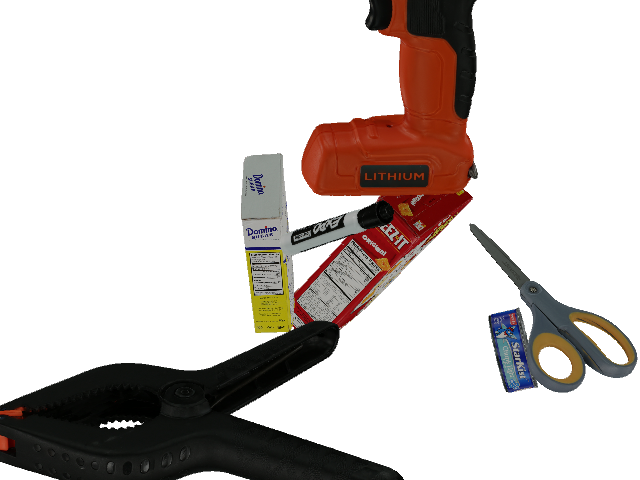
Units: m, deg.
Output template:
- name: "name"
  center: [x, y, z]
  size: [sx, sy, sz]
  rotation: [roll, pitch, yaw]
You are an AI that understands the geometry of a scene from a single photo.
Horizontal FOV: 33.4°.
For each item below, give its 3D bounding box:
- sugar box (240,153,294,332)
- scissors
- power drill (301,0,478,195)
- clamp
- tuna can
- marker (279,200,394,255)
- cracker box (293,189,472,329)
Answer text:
- name: "sugar box"
  center: [-0.054, 0.006, 1.094]
  size: [0.048, 0.093, 0.176]
  rotation: [-4, -44, 2]
- name: "scissors"
  center: [0.173, 0.059, 0.908]
  size: [0.096, 0.016, 0.202]
  rotation: [-33, 53, -29]
- name: "power drill"
  center: [0.032, -0.116, 0.612]
  size: [0.184, 0.188, 0.057]
  rotation: [0, 37, -7]
- name: "clamp"
  center: [-0.068, 0.091, 0.577]
  size: [0.210, 0.036, 0.164]
  rotation: [0, 24, -5]
- name: "tuna can"
  center: [0.203, 0.116, 1.124]
  size: [0.034, 0.086, 0.086]
  rotation: [-14, -3, 11]
- name: "marker"
  center: [0.012, -0.009, 0.830]
  size: [0.020, 0.020, 0.121]
  rotation: [0, -12, -41]
- name: "cracker box"
  center: [0.065, 0.016, 1.277]
  size: [0.214, 0.072, 0.163]
  rotation: [-49, -9, 34]
